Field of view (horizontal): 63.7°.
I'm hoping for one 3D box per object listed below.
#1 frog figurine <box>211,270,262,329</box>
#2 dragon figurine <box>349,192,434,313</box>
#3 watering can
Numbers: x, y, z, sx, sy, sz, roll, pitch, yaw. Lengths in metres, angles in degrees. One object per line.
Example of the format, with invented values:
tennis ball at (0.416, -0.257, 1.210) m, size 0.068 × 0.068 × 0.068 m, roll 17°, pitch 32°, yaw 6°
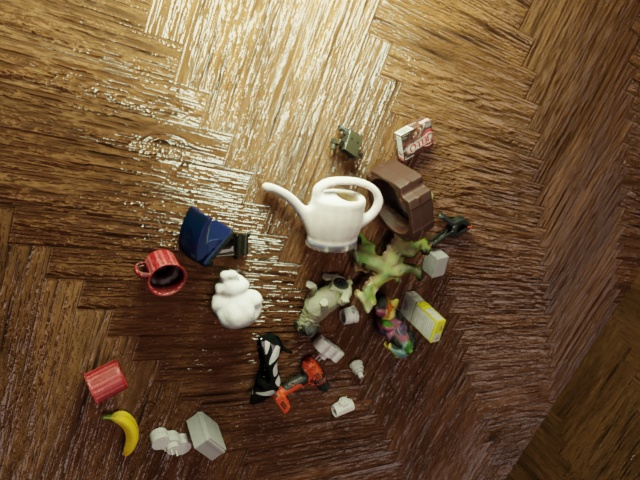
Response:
frog figurine at (-0.222, 0.158, 1.385) m, size 0.137 × 0.126 × 0.155 m, roll 3°, pitch 131°, yaw -12°
dragon figurine at (0.207, 0.030, 1.600) m, size 0.242 × 0.123 × 0.407 m, roll 7°, pitch 100°, yaw -28°
watering can at (0.004, -0.071, 1.403) m, size 0.348 × 0.106 × 0.220 m, roll -1°, pitch 120°, yaw -18°
